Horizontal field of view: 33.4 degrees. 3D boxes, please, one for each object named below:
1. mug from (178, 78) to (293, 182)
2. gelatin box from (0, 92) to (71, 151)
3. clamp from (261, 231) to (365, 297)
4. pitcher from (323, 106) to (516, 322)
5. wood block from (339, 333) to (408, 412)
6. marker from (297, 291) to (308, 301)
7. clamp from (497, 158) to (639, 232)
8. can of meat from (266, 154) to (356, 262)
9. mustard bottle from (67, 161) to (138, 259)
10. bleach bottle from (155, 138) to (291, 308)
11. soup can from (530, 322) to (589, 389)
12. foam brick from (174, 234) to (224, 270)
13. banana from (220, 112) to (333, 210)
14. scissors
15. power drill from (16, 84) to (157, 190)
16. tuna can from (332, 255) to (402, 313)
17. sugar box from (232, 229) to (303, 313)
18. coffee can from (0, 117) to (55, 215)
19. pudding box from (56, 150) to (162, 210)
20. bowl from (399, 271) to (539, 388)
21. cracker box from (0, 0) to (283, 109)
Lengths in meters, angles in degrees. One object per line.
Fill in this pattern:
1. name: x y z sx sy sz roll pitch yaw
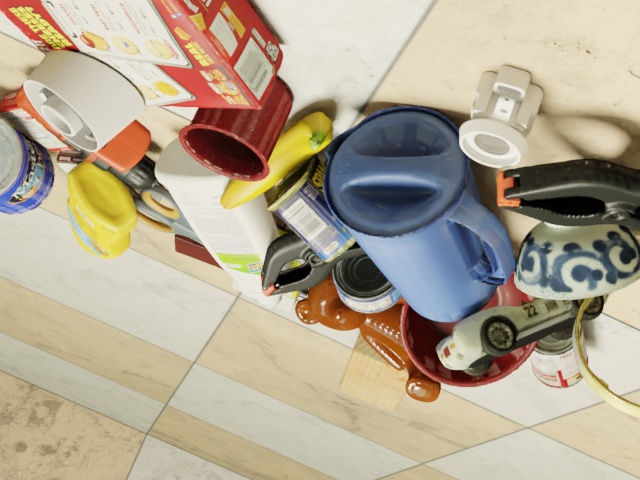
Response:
1. mug: -0.077 -0.109 1.029 0.093 0.081 0.117 20 157 8
2. gelatin box: -0.324 -0.142 1.259 0.073 0.030 0.089 0 149 46
3. clamp: -0.008 0.001 1.189 0.172 0.039 0.120 -31 122 16
4. pitcher: 0.109 -0.007 1.026 0.145 0.149 0.242 -16 149 13
5. wood block: 0.090 0.158 1.468 0.090 0.090 0.206 21 158 4
6. marker: 0.003 0.087 1.481 0.121 0.020 0.020 17 157 13
7. clamp: 0.252 -0.032 0.897 0.210 0.036 0.164 1 157 2
8. can of meat: -0.001 -0.033 1.084 0.057 0.102 0.084 -41 101 19
9. mustard bottle: -0.272 -0.025 1.314 0.096 0.058 0.192 48 158 4
10. bleach bottle: -0.099 -0.009 1.237 0.103 0.068 0.251 6 142 24
11. soup can: 0.275 0.124 1.245 0.069 0.068 0.102 12 155 24
12. foam brick: -0.143 -0.003 1.373 0.078 0.051 0.053 21 157 3
13. banana: -0.038 -0.084 1.064 0.037 0.069 0.198 56 145 -2
14. scissors: -0.143 -0.014 1.298 0.202 0.016 0.096 22 150 1
15. power drill: -0.237 -0.112 1.144 0.184 0.057 0.188 36 171 -19
16. tuna can: 0.058 0.040 1.237 0.086 0.086 0.033 13 154 22
17. sugar box: -0.063 0.035 1.393 0.093 0.048 0.176 24 160 2
18. coffee can: -0.391 -0.090 1.294 0.103 0.103 0.140 21 175 4
19. pudding box: -0.259 -0.080 1.326 0.090 0.039 0.113 6 155 30
20. bowl: 0.166 0.082 1.199 0.162 0.162 0.055 28 -166 -13
21. cracker box: -0.160 -0.192 0.938 0.214 0.072 0.164 7 153 35
